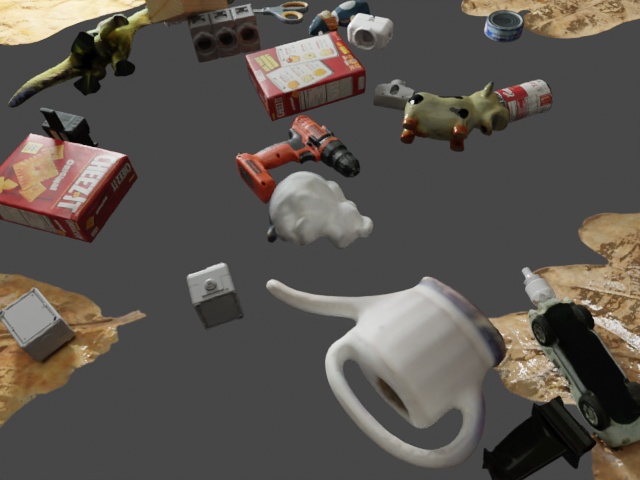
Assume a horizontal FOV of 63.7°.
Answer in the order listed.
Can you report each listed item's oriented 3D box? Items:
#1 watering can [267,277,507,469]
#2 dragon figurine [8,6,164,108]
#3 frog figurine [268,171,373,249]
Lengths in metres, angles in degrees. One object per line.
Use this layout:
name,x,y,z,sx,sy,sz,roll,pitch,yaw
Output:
watering can,0.095,0.127,0.701,0.226,0.101,0.353,-31,58,-20
dragon figurine,-0.527,-0.447,1.204,0.410,0.119,0.248,-25,37,-1
frog figurine,0.003,-0.042,0.831,0.160,0.120,0.140,14,35,28
